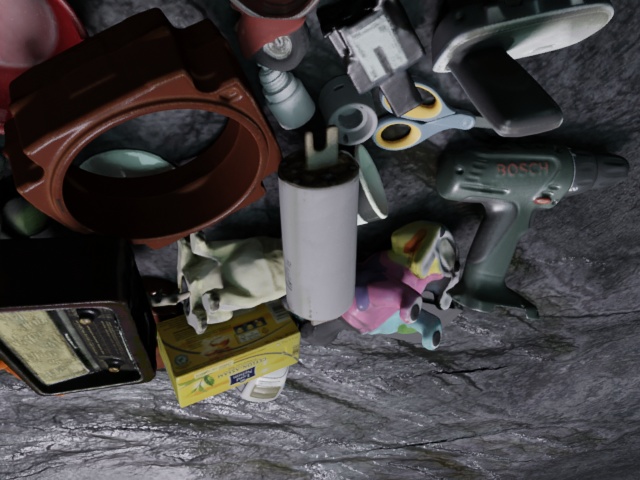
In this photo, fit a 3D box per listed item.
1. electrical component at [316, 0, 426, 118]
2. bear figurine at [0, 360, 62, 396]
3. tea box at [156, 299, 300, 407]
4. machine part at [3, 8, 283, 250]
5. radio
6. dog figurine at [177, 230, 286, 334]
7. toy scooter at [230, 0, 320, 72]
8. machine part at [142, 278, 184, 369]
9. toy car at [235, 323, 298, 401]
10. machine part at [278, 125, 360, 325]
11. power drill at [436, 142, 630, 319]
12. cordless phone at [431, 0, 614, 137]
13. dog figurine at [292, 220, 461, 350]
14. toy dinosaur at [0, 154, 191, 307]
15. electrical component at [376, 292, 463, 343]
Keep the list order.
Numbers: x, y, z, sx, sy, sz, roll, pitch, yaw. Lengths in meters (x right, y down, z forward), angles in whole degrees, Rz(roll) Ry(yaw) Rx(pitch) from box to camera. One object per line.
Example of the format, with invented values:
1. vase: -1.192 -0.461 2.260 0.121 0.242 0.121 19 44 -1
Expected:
1. electrical component: 0.057 -0.173 0.496 0.075 0.048 0.119 -29 136 20
2. bear figurine: -0.421 0.136 0.697 0.132 0.120 0.195 -20 143 16
3. tea box: -0.122 0.138 0.717 0.170 0.098 0.068 -16 135 -22
4. machine part: -0.145 -0.081 0.478 0.201 0.087 0.201 -27 155 1
5. radio: -0.241 0.084 0.538 0.131 0.073 0.229 -4 150 -11
6. dog figurine: -0.074 0.041 0.684 0.190 0.121 0.172 -7 175 -29
7. toy scooter: -0.036 -0.224 0.405 0.135 0.075 0.184 25 131 -26
8. machine part: -0.255 0.127 0.761 0.179 0.056 0.179 -6 137 -6
9. toy car: -0.087 0.196 0.838 0.109 0.103 0.161 10 136 -23
10. machine part: -0.001 -0.002 0.542 0.079 0.079 0.242 -5 129 -6
11. power drill: 0.244 -0.013 0.637 0.232 0.086 0.207 7 108 -12
12. cordless phone: 0.179 -0.153 0.443 0.147 0.184 0.088 -11 134 1
13. dog figurine: 0.058 0.057 0.721 0.219 0.191 0.108 6 154 37
14. toy dinosaur: -0.375 0.003 0.553 0.471 0.105 0.198 27 126 -30
15. electrical component: 0.142 0.095 0.805 0.115 0.058 0.134 12 134 -26
